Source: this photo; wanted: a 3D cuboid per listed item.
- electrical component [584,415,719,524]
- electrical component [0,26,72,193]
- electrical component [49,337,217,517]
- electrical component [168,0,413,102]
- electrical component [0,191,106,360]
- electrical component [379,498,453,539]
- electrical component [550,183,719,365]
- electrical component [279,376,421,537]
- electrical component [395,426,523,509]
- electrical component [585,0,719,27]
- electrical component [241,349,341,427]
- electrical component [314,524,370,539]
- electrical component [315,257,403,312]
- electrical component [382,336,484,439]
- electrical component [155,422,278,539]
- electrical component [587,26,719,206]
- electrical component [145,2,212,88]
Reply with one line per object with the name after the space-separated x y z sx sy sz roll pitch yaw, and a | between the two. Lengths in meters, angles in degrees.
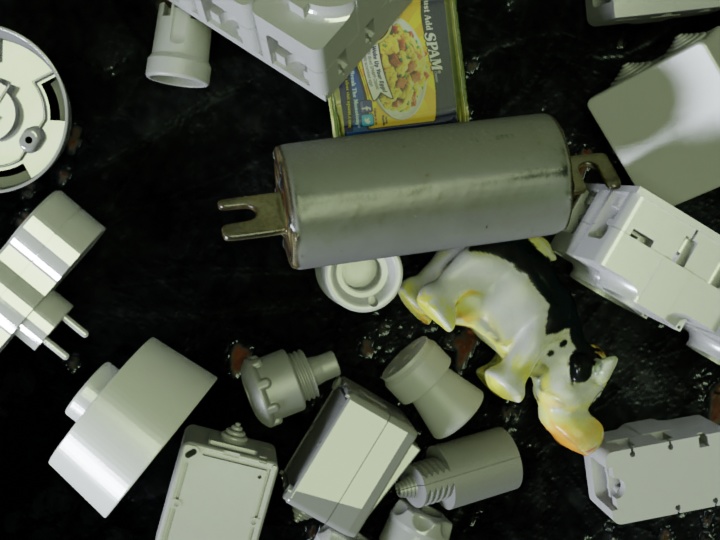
0.203 0.133 0.732 0.089 0.056 0.050 -9 96 -6 | electrical component
-0.224 -0.096 0.655 0.099 0.064 0.099 -1 96 -7 | electrical component
-0.145 0.090 0.663 0.060 0.108 0.108 39 90 -3 | electrical component
-0.054 -0.183 0.630 0.150 0.061 0.089 34 74 15 | electrical component
-0.206 0.025 0.675 0.074 0.052 0.138 41 91 -9 | electrical component
0.032 0.189 0.724 0.043 0.043 0.062 24 94 -8 | electrical component
0.223 0.017 0.698 0.186 0.105 0.060 30 92 -9 | electrical component
-0.009 0.128 0.703 0.061 0.062 0.096 31 91 -9 | electrical component
0.062 0.135 0.712 0.081 0.043 0.043 -12 97 -20 | electrical component
0.240 -0.223 0.699 0.186 0.060 0.105 -7 96 -6 | electrical component
-0.044 0.072 0.703 0.062 0.048 0.048 -20 98 -11 | electrical component
-0.019 0.203 0.719 0.043 0.043 0.062 29 92 -9 | electrical component
0.000 0.000 0.699 0.055 0.047 0.055 -1 96 -7 | electrical component
0.048 0.077 0.714 0.045 0.045 0.055 -43 98 -1 | electrical component
-0.091 0.142 0.695 0.062 0.061 0.096 15 94 -8 | electrical component
0.211 -0.097 0.693 0.099 0.100 0.048 57 43 -8 | electrical component
-0.112 -0.141 0.677 0.040 0.040 0.046 7 90 -7 | electrical component
